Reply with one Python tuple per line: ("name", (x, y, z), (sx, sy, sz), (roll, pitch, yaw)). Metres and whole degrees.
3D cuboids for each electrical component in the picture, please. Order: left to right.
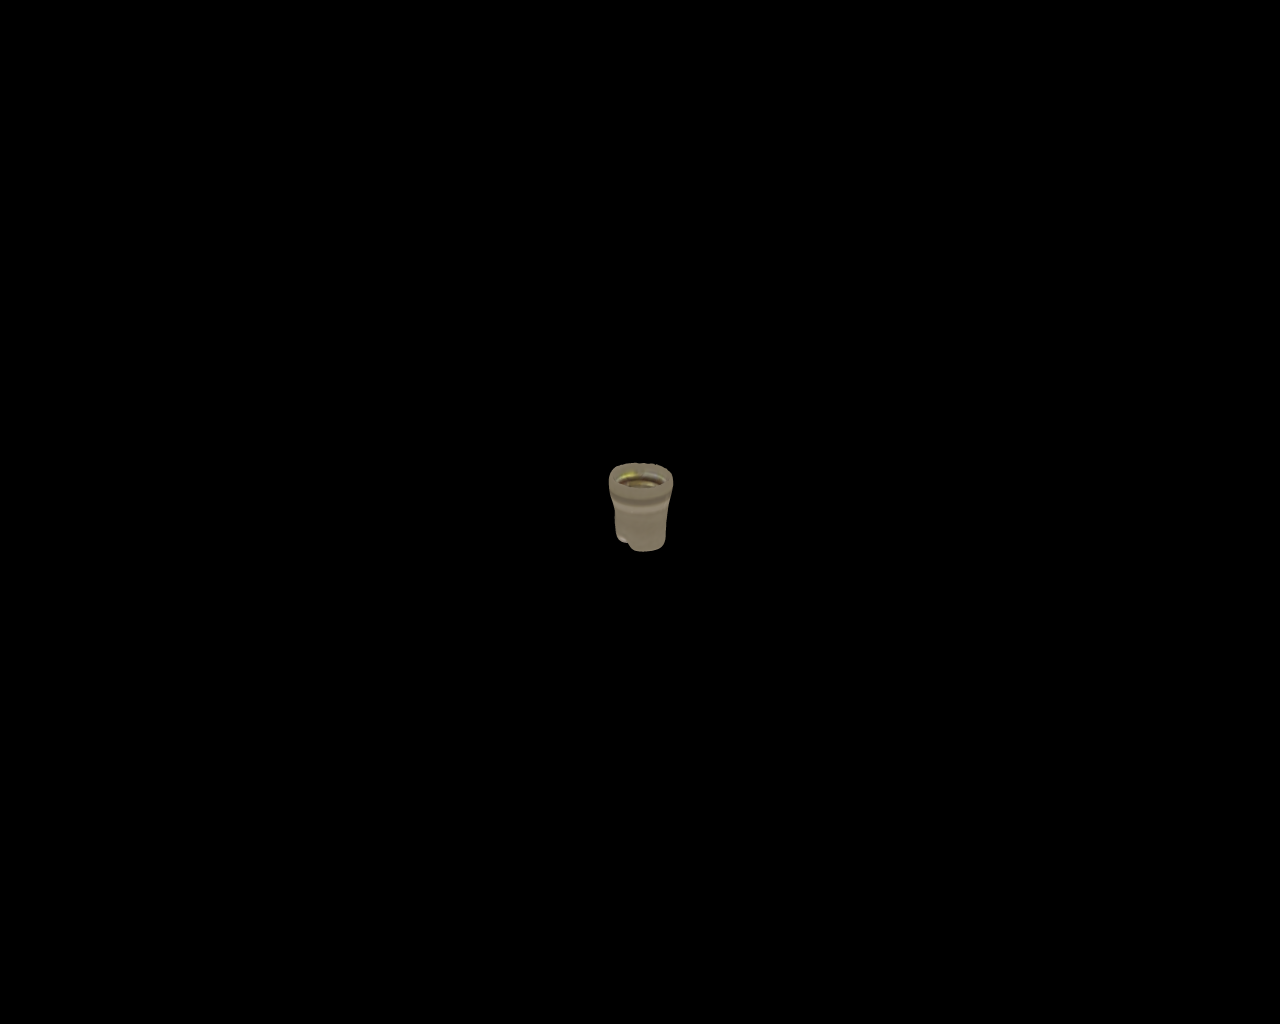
("electrical component", (0.001, -0.003, 0.650), (0.040, 0.046, 0.040), (0, 26, 0))
